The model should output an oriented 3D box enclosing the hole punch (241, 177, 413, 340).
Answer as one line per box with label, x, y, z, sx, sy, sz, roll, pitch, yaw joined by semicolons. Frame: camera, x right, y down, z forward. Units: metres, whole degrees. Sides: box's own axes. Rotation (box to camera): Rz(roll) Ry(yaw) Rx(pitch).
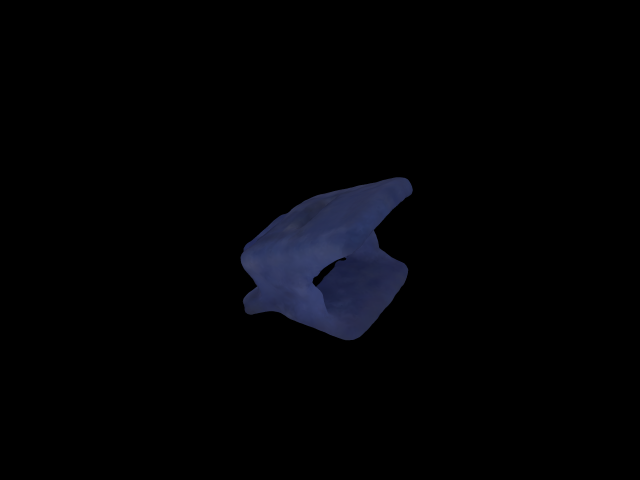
hole punch;0.004;0.001;0.400;0.100;0.091;0.109;17;36;25
